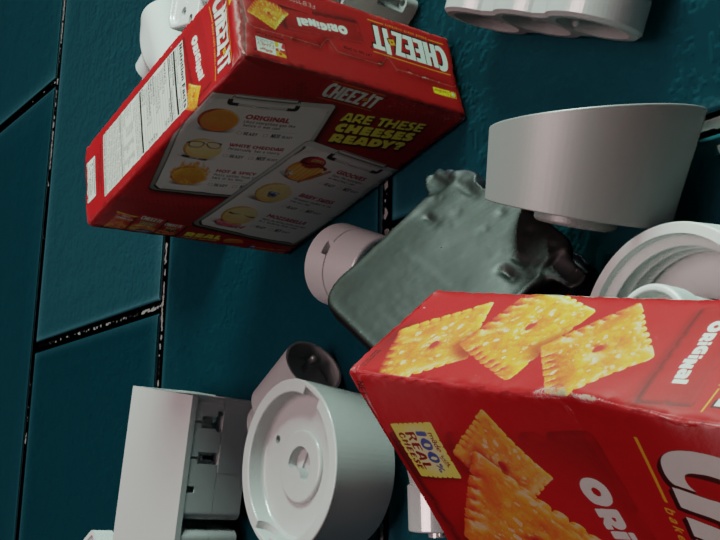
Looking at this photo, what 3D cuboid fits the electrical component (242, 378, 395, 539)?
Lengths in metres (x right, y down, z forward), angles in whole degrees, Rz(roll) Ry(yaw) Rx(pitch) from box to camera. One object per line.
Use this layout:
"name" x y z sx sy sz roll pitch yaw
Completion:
"electrical component" -0.022 0.125 0.683 0.108 0.060 0.108 -19 66 51

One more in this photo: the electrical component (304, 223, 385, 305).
"electrical component" 0.000 0.000 0.692 0.047 0.055 0.055 15 93 51

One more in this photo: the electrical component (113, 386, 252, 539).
"electrical component" -0.138 0.188 0.829 0.105 0.060 0.186 -2 80 54

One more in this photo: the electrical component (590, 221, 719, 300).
"electrical component" 0.146 0.030 0.472 0.108 0.060 0.108 -18 67 51

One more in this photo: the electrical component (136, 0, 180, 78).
"electrical component" -0.186 -0.200 1.013 0.079 0.044 0.077 -50 44 35

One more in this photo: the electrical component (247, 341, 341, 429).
"electrical component" -0.052 0.091 0.749 0.081 0.043 0.043 -52 44 34

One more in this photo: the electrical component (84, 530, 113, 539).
"electrical component" -0.195 0.256 0.894 0.058 0.057 0.078 -49 45 36

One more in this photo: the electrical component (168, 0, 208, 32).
"electrical component" -0.112 -0.224 0.903 0.095 0.059 0.053 6 86 55

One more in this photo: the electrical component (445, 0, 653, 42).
"electrical component" 0.106 -0.170 0.588 0.138 0.052 0.073 22 100 55

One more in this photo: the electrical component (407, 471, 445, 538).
"electrical component" 0.044 0.118 0.611 0.044 0.044 0.065 -12 77 53

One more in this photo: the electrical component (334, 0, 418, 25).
"electrical component" 0.001 -0.177 0.729 0.081 0.064 0.042 -61 39 24

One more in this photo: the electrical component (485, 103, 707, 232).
"electrical component" 0.110 -0.052 0.516 0.099 0.099 0.064 20 104 55
